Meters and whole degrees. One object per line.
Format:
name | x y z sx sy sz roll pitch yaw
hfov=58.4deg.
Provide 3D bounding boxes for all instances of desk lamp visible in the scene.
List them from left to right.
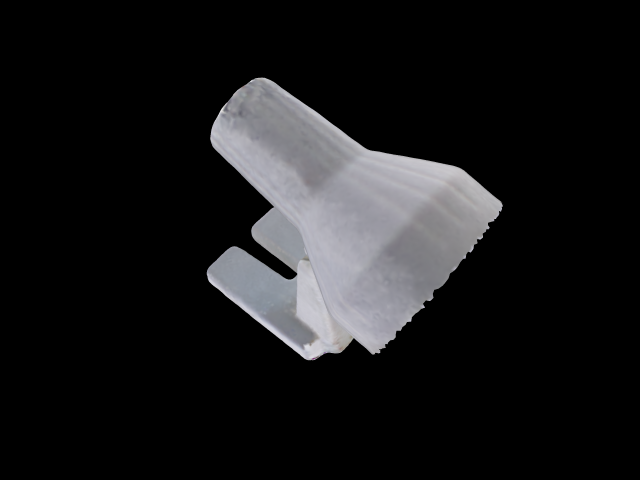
desk lamp | 0.004 0.001 0.400 0.202 0.214 0.118 33 61 21
